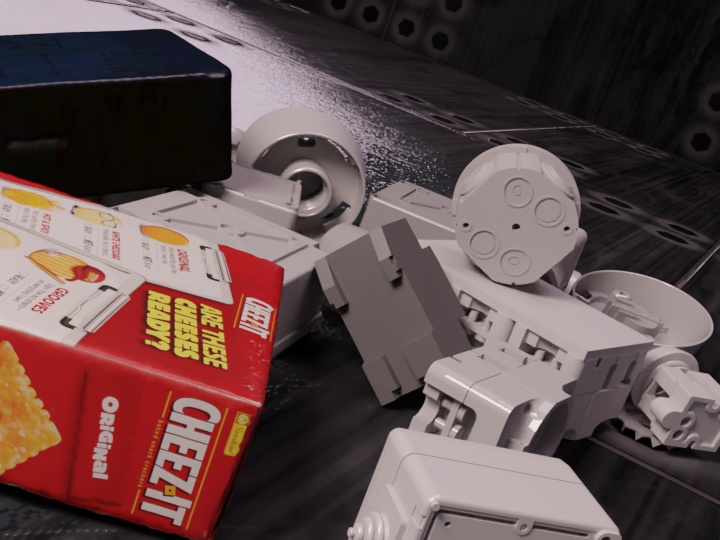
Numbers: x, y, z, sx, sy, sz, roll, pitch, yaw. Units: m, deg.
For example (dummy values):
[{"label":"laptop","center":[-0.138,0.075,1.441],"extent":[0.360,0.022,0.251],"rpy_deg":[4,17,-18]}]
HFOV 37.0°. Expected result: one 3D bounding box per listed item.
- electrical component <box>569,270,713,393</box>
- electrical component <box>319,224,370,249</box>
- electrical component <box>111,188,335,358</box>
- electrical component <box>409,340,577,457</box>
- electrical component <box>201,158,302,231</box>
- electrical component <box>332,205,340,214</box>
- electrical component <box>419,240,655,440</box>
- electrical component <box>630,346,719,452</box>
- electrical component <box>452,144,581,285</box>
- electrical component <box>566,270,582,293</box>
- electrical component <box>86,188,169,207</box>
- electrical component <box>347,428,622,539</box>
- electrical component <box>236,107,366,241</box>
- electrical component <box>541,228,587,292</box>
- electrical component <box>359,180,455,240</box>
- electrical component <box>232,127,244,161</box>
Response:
[{"label":"electrical component","center":[0.193,0.041,0.773],"extent":[0.099,0.064,0.099],"rpy_deg":[22,27,-11]},{"label":"electrical component","center":[0.000,0.000,0.713],"extent":[0.047,0.055,0.055],"rpy_deg":[27,17,35]},{"label":"electrical component","center":[-0.081,0.002,0.606],"extent":[0.109,0.056,0.109],"rpy_deg":[23,17,12]},{"label":"electrical component","center":[0.072,0.076,0.558],"extent":[0.056,0.050,0.089],"rpy_deg":[28,18,27]},{"label":"electrical component","center":[-0.077,-0.033,0.716],"extent":[0.062,0.061,0.096],"rpy_deg":[18,16,-7]},{"label":"electrical component","center":[-0.048,-0.076,0.928],"extent":[0.065,0.044,0.044],"rpy_deg":[12,18,-11]},{"label":"electrical component","center":[0.090,0.040,0.673],"extent":[0.150,0.061,0.089],"rpy_deg":[31,20,35]},{"label":"electrical component","center":[0.201,0.080,0.676],"extent":[0.066,0.048,0.055],"rpy_deg":[11,26,-26]},{"label":"electrical component","center":[0.096,-0.034,0.664],"extent":[0.080,0.080,0.051],"rpy_deg":[20,22,0]},{"label":"electrical component","center":[0.178,0.025,0.866],"extent":[0.046,0.040,0.040],"rpy_deg":[26,16,0]},{"label":"electrical component","center":[-0.159,-0.067,0.755],"extent":[0.066,0.047,0.077],"rpy_deg":[33,21,37]},{"label":"electrical component","center":[0.038,0.102,0.413],"extent":[0.096,0.061,0.061],"rpy_deg":[14,17,-20]},{"label":"electrical component","center":[-0.044,-0.070,0.813],"extent":[0.099,0.099,0.064],"rpy_deg":[16,23,-14]},{"label":"electrical component","center":[0.117,0.008,0.757],"extent":[0.050,0.089,0.056],"rpy_deg":[24,17,16]},{"label":"electrical component","center":[0.060,-0.022,0.849],"extent":[0.109,0.056,0.109],"rpy_deg":[23,17,10]},{"label":"electrical component","center":[-0.123,-0.104,0.924],"extent":[0.048,0.048,0.062],"rpy_deg":[9,12,-33]}]
